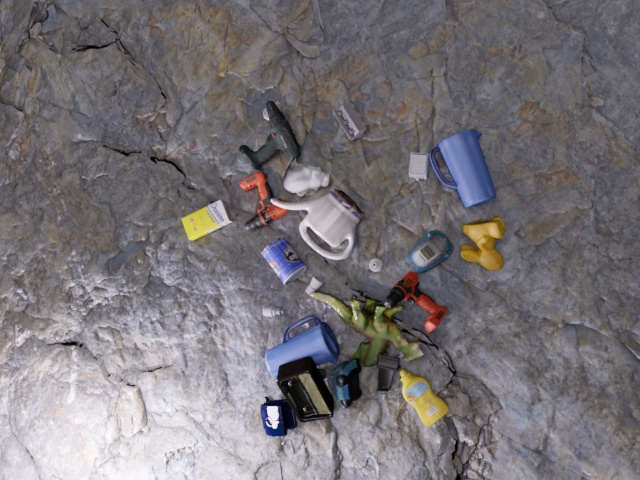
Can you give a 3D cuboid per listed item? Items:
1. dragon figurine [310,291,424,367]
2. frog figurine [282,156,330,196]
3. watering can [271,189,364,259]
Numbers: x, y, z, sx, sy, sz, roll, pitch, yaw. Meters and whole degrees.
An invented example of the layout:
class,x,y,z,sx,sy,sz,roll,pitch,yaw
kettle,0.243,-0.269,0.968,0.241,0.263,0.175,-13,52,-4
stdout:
class,x,y,z,sx,sy,sz,roll,pitch,yaw
dragon figurine,0.154,0.318,1.757,0.411,0.122,0.242,9,95,16
frog figurine,-0.051,-0.215,1.856,0.160,0.125,0.134,26,125,6
watering can,0.006,-0.092,1.824,0.349,0.104,0.224,43,95,7
